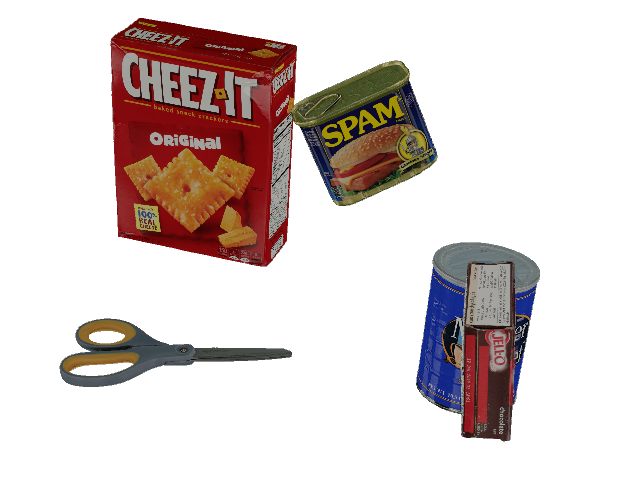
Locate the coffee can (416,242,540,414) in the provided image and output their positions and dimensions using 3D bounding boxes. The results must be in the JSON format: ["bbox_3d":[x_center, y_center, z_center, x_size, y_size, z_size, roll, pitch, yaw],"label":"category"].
[{"bbox_3d":[0.153,0.086,1.050,0.103,0.140,0.103,4,24,-2],"label":"coffee can"}]

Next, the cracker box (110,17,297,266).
[{"bbox_3d":[-0.114,-0.091,1.028,0.164,0.214,0.072,12,32,14],"label":"cracker box"}]

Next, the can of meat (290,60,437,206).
[{"bbox_3d":[0.038,-0.087,0.884,0.102,0.084,0.057,-24,27,1],"label":"can of meat"}]

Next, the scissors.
[{"bbox_3d":[-0.135,0.093,0.967,0.201,0.016,0.096,-8,33,-17],"label":"scissors"}]

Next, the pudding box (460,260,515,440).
[{"bbox_3d":[0.122,0.076,0.770,0.039,0.090,0.113,2,23,7],"label":"pudding box"}]
